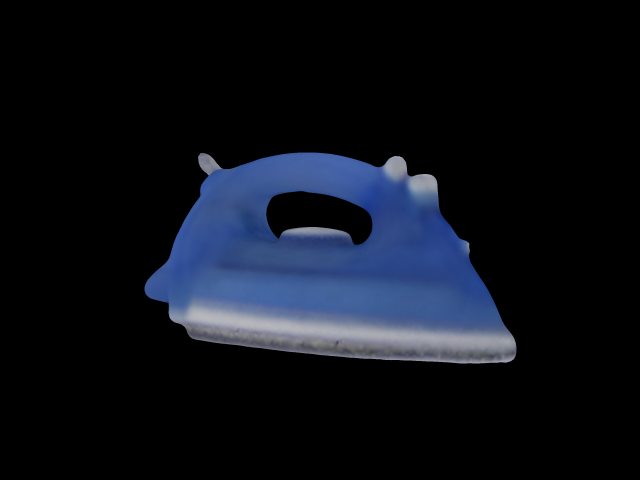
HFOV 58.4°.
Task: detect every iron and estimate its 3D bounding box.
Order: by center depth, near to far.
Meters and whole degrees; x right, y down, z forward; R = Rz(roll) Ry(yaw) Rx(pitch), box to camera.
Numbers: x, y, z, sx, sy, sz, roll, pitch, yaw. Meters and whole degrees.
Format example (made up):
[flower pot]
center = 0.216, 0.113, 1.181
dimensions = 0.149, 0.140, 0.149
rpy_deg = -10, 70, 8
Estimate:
[iron]
center = 0.004, 0.001, 0.400
dimensions = 0.257, 0.141, 0.119
rpy_deg = 0, 0, 29
